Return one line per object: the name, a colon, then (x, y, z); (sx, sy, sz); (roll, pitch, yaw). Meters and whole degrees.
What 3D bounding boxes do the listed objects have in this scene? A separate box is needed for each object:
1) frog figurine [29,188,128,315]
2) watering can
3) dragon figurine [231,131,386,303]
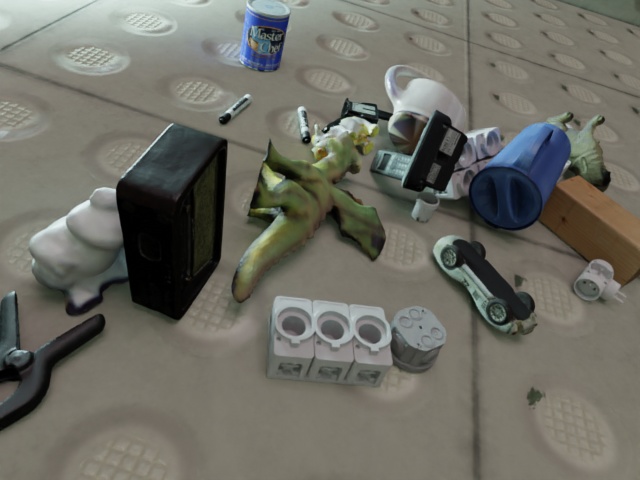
frog figurine: (-0.287, -0.007, 0.640); (0.139, 0.155, 0.124); (-21, 53, -36)
watering can: (0.274, -0.244, 1.123); (0.346, 0.102, 0.229); (35, 52, -9)
dragon figurine: (0.003, -0.042, 0.833); (0.242, 0.119, 0.420); (17, 49, -13)
